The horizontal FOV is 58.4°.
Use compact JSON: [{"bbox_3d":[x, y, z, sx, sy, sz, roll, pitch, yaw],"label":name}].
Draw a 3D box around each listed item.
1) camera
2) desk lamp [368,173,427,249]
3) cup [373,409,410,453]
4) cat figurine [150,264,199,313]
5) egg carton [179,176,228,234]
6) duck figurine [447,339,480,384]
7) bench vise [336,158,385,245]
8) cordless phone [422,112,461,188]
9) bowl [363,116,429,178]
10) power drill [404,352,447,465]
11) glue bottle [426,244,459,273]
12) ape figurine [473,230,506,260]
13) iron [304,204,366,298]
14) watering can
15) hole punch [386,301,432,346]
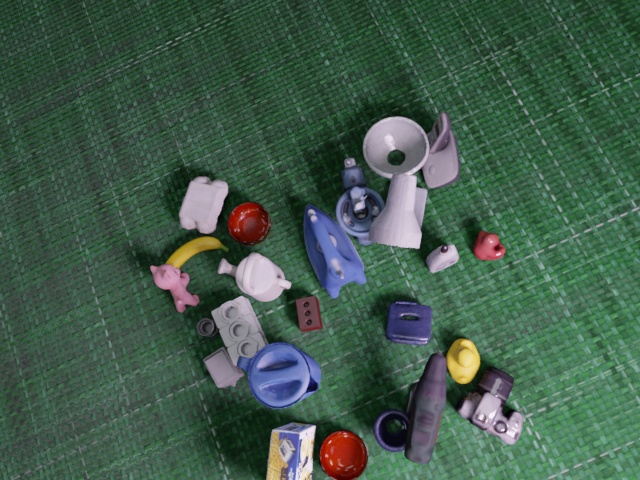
[{"bbox_3d":[0.395,0.365,1.282,0.143,0.101,0.137,27,82,13],"label":"camera"},{"bbox_3d":[0.189,-0.062,1.356,0.117,0.214,0.203,9,78,10],"label":"desk lamp"},{"bbox_3d":[0.181,0.435,1.299,0.117,0.095,0.092,24,81,13],"label":"cup"},{"bbox_3d":[-0.371,0.114,1.444,0.067,0.118,0.127,-31,74,0],"label":"cat figurine"},{"bbox_3d":[-0.306,-0.093,1.509,0.107,0.069,0.150,14,79,11],"label":"egg carton"},{"bbox_3d":[0.332,0.278,1.320,0.077,0.086,0.104,5,77,9],"label":"duck figurine"},{"bbox_3d":[0.078,-0.103,1.379,0.121,0.220,0.207,-30,74,0],"label":"bench vise"},{"bbox_3d":[0.295,-0.218,1.394,0.094,0.185,0.147,-11,75,6],"label":"cordless phone"},{"bbox_3d":[0.194,-0.226,1.467,0.167,0.075,0.167,-2,76,8],"label":"bowl"},{"bbox_3d":[0.231,0.363,1.250,0.075,0.208,0.230,11,78,11],"label":"power drill"},{"bbox_3d":[0.289,0.035,1.340,0.078,0.173,0.037,-22,74,3],"label":"glue bottle"},{"bbox_3d":[0.405,0.009,1.371,0.076,0.092,0.078,-24,74,2],"label":"ape figurine"},{"bbox_3d":[0.013,0.005,1.403,0.118,0.141,0.258,-27,74,1],"label":"iron"},{"bbox_3d":[-0.160,0.087,1.380,0.172,0.194,0.101,-8,75,6],"label":"watering can"},{"bbox_3d":[0.209,0.194,1.355,0.108,0.091,0.101,3,77,9],"label":"hole punch"}]
